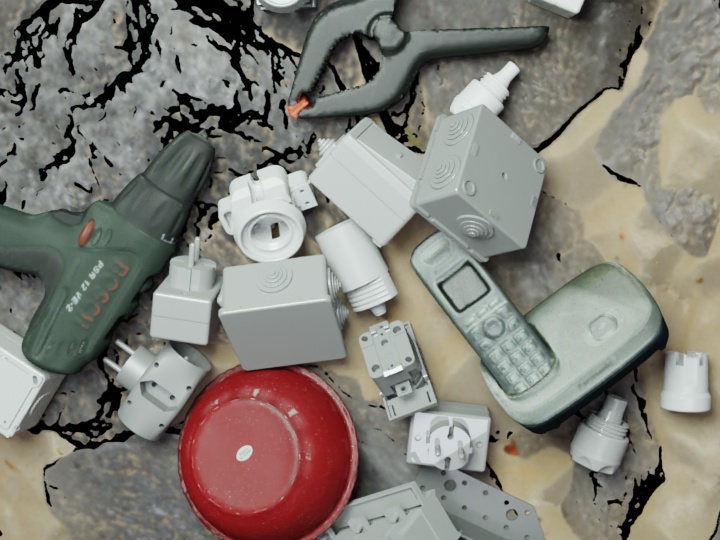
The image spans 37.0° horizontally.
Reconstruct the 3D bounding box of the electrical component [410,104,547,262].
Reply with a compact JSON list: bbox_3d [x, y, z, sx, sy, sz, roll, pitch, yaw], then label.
[{"bbox_3d":[0.094,-0.067,0.828,0.100,0.048,0.099,36,59,-31],"label":"electrical component"}]

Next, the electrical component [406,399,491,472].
[{"bbox_3d":[0.073,0.140,0.882,0.066,0.076,0.047,6,99,2],"label":"electrical component"}]

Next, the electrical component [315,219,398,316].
[{"bbox_3d":[0.000,0.000,0.882,0.043,0.043,0.081,-25,97,7],"label":"electrical component"}]

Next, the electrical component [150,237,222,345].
[{"bbox_3d":[-0.137,0.012,0.875,0.047,0.065,0.076,9,107,2],"label":"electrical component"}]

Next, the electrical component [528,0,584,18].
[{"bbox_3d":[0.183,-0.236,0.834,0.076,0.047,0.083,22,99,-1],"label":"electrical component"}]

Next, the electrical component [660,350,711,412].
[{"bbox_3d":[0.268,0.091,0.884,0.040,0.040,0.046,1,92,3],"label":"electrical component"}]

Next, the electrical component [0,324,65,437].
[{"bbox_3d":[-0.306,0.086,0.906,0.096,0.061,0.061,32,97,5],"label":"electrical component"}]

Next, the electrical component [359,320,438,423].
[{"bbox_3d":[0.029,0.077,0.875,0.042,0.063,0.081,-23,55,7],"label":"electrical component"}]

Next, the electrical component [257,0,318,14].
[{"bbox_3d":[-0.059,-0.225,0.845,0.066,0.055,0.048,-2,98,3],"label":"electrical component"}]

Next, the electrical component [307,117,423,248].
[{"bbox_3d":[0.009,-0.078,0.854,0.096,0.061,0.061,42,116,-3],"label":"electrical component"}]

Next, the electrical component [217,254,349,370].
[{"bbox_3d":[-0.061,0.034,0.867,0.100,0.099,0.048,-8,54,4],"label":"electrical component"}]

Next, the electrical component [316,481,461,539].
[{"bbox_3d":[0.012,0.227,0.879,0.121,0.063,0.078,-26,97,38],"label":"electrical component"}]

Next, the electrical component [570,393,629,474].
[{"bbox_3d":[0.203,0.134,0.891,0.043,0.043,0.062,19,98,0],"label":"electrical component"}]

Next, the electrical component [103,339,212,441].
[{"bbox_3d":[-0.179,0.090,0.906,0.079,0.043,0.077,36,99,-2],"label":"electrical component"}]

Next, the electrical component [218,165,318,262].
[{"bbox_3d":[-0.074,-0.043,0.863,0.078,0.057,0.058,-19,129,5],"label":"electrical component"}]

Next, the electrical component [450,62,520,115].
[{"bbox_3d":[0.103,-0.140,0.860,0.035,0.035,0.061,43,96,-4],"label":"electrical component"}]
